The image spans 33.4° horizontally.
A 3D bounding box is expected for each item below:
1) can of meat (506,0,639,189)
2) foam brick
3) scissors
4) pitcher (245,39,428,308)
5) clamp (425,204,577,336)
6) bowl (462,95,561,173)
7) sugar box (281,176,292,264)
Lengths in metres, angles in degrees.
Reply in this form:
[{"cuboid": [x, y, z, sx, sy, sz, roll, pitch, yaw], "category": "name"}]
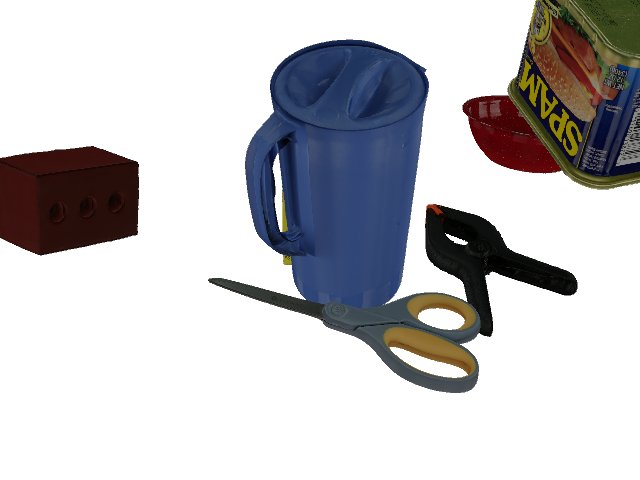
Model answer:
[{"cuboid": [0.150, -0.093, 0.574, 0.057, 0.084, 0.102, -11, 48, -16], "category": "can of meat"}, {"cuboid": [-0.164, -0.028, 0.692, 0.051, 0.053, 0.078, 21, 25, 40], "category": "foam brick"}, {"cuboid": [0.028, 0.047, 0.766, 0.202, 0.016, 0.096, 26, 42, 20], "category": "scissors"}, {"cuboid": [0.017, -0.044, 0.966, 0.149, 0.243, 0.145, 2, 43, 3], "category": "pitcher"}, {"cuboid": [0.169, 0.019, 1.060, 0.120, 0.039, 0.171, -12, 46, -23], "category": "clamp"}, {"cuboid": [0.237, -0.117, 1.206, 0.162, 0.055, 0.162, 5, 23, -2], "category": "bowl"}, {"cuboid": [-0.022, -0.069, 1.247, 0.048, 0.176, 0.093, -1, 25, 4], "category": "sugar box"}]
